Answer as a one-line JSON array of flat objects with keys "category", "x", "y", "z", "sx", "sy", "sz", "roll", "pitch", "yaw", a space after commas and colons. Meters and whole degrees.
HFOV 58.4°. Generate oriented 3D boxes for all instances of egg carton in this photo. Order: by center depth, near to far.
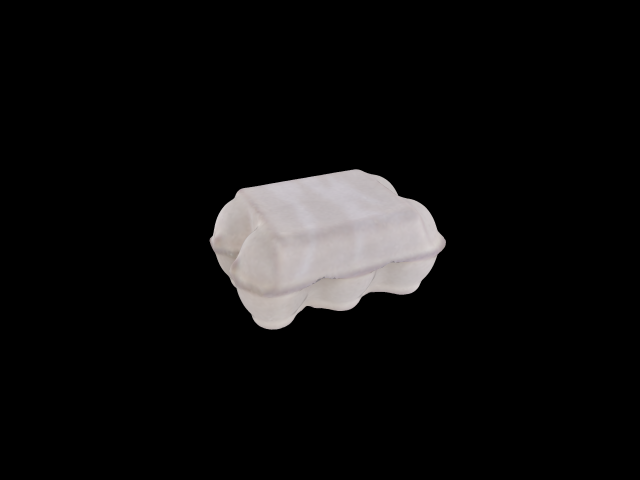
[{"category": "egg carton", "x": 0.004, "y": 0.001, "z": 0.400, "sx": 0.150, "sy": 0.069, "sz": 0.107, "roll": -13, "pitch": 32, "yaw": -22}]
